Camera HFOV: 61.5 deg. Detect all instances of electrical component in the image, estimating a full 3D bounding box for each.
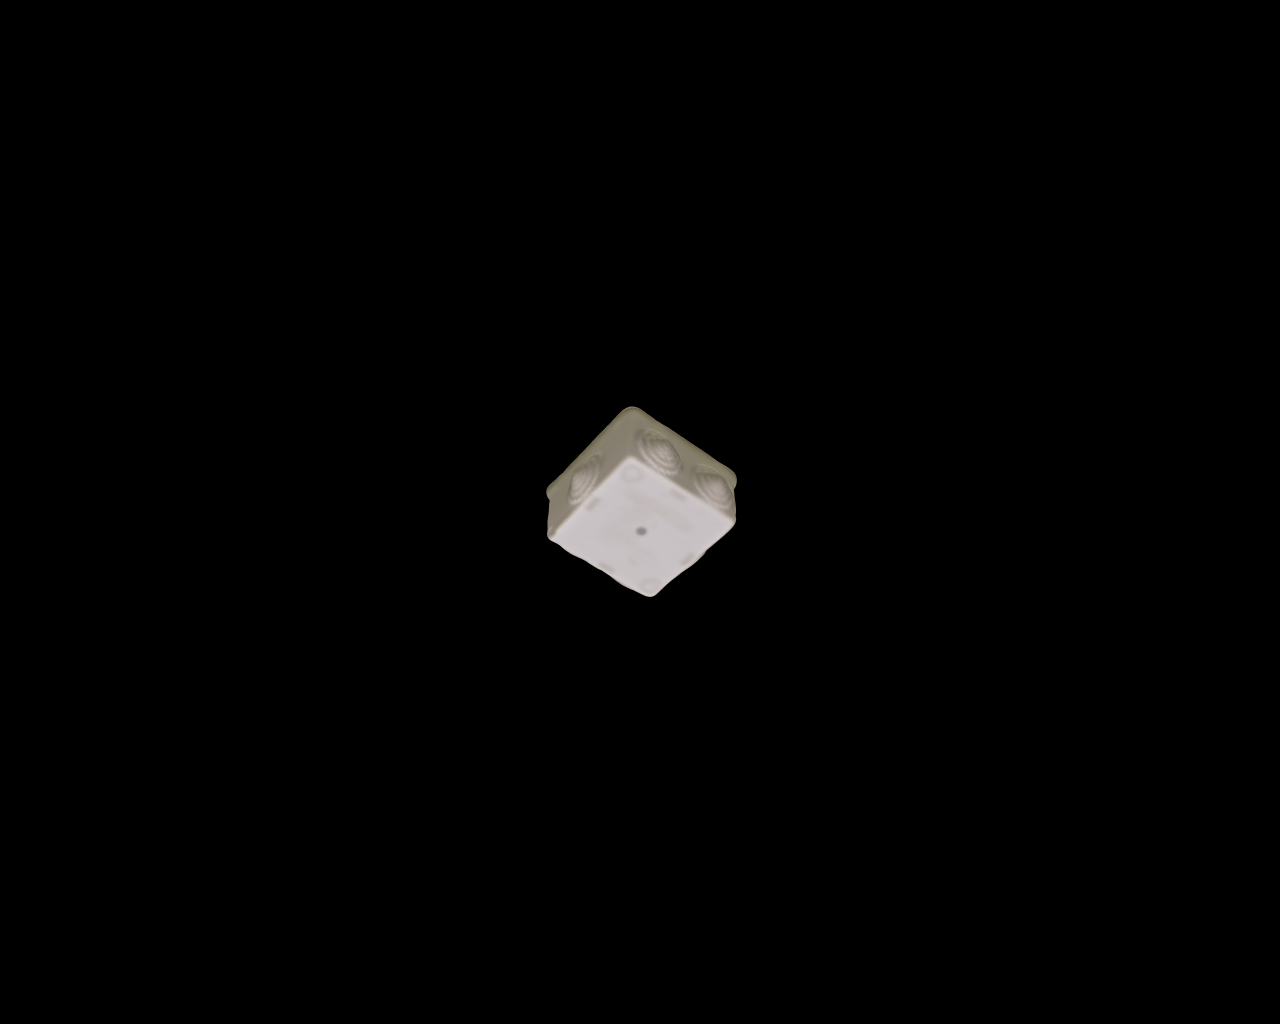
[{"bbox_3d":[0.001,-0.003,0.650,0.099,0.048,0.099,33,-58,-24],"label":"electrical component"}]
